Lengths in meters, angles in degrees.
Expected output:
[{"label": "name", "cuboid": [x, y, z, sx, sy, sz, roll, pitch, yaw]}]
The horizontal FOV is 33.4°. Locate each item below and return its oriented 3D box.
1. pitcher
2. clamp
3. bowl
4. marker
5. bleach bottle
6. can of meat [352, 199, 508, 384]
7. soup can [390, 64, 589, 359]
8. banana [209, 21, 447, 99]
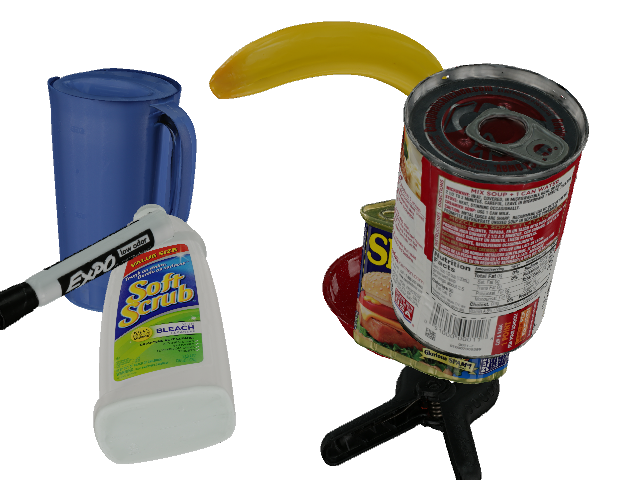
[{"label": "pitcher", "cuboid": [-0.207, -0.049, 1.109, 0.145, 0.243, 0.149, 0, 22, -10]}, {"label": "clamp", "cuboid": [0.093, 0.128, 0.797, 0.120, 0.039, 0.171, 18, 40, 32]}, {"label": "bowl", "cuboid": [0.081, 0.066, 1.024, 0.162, 0.055, 0.162, 1, 34, -1]}, {"label": "marker", "cuboid": [-0.132, 0.015, 0.586, 0.120, 0.020, 0.020, -31, 20, -36]}, {"label": "bleach bottle", "cuboid": [-0.131, 0.056, 0.840, 0.102, 0.068, 0.251, -11, 39, -7]}, {"label": "can of meat", "cuboid": [0.068, 0.029, 0.633, 0.102, 0.084, 0.057, 20, 23, 39]}, {"label": "soup can", "cuboid": [0.064, -0.009, 0.426, 0.068, 0.102, 0.068, 0, 44, 0]}, {"label": "banana", "cuboid": [0.018, -0.122, 0.757, 0.197, 0.069, 0.037, 6, -1, -26]}]
